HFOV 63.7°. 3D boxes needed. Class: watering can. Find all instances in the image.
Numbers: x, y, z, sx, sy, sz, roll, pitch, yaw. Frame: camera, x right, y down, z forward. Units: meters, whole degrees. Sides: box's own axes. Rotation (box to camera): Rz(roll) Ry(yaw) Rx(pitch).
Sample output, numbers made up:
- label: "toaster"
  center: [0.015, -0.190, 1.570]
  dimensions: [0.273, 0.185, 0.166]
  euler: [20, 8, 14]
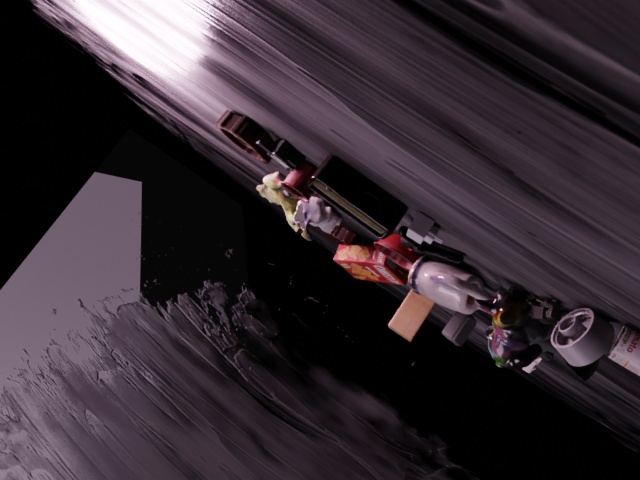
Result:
- label: "watering can"
  center: [0.362, 0.136, 1.338]
  dimensions: [0.226, 0.104, 0.343]
  euler: [23, 175, 36]

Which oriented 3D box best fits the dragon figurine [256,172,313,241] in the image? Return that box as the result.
- label: "dragon figurine"
  center: [-0.126, -0.125, 1.861]
  dimensions: [0.244, 0.123, 0.403]
  euler: [40, 165, 14]

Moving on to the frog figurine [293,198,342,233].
- label: "frog figurine"
  center: [0.005, -0.084, 1.676]
  dimensions: [0.160, 0.123, 0.137]
  euler: [-1, 180, -26]
